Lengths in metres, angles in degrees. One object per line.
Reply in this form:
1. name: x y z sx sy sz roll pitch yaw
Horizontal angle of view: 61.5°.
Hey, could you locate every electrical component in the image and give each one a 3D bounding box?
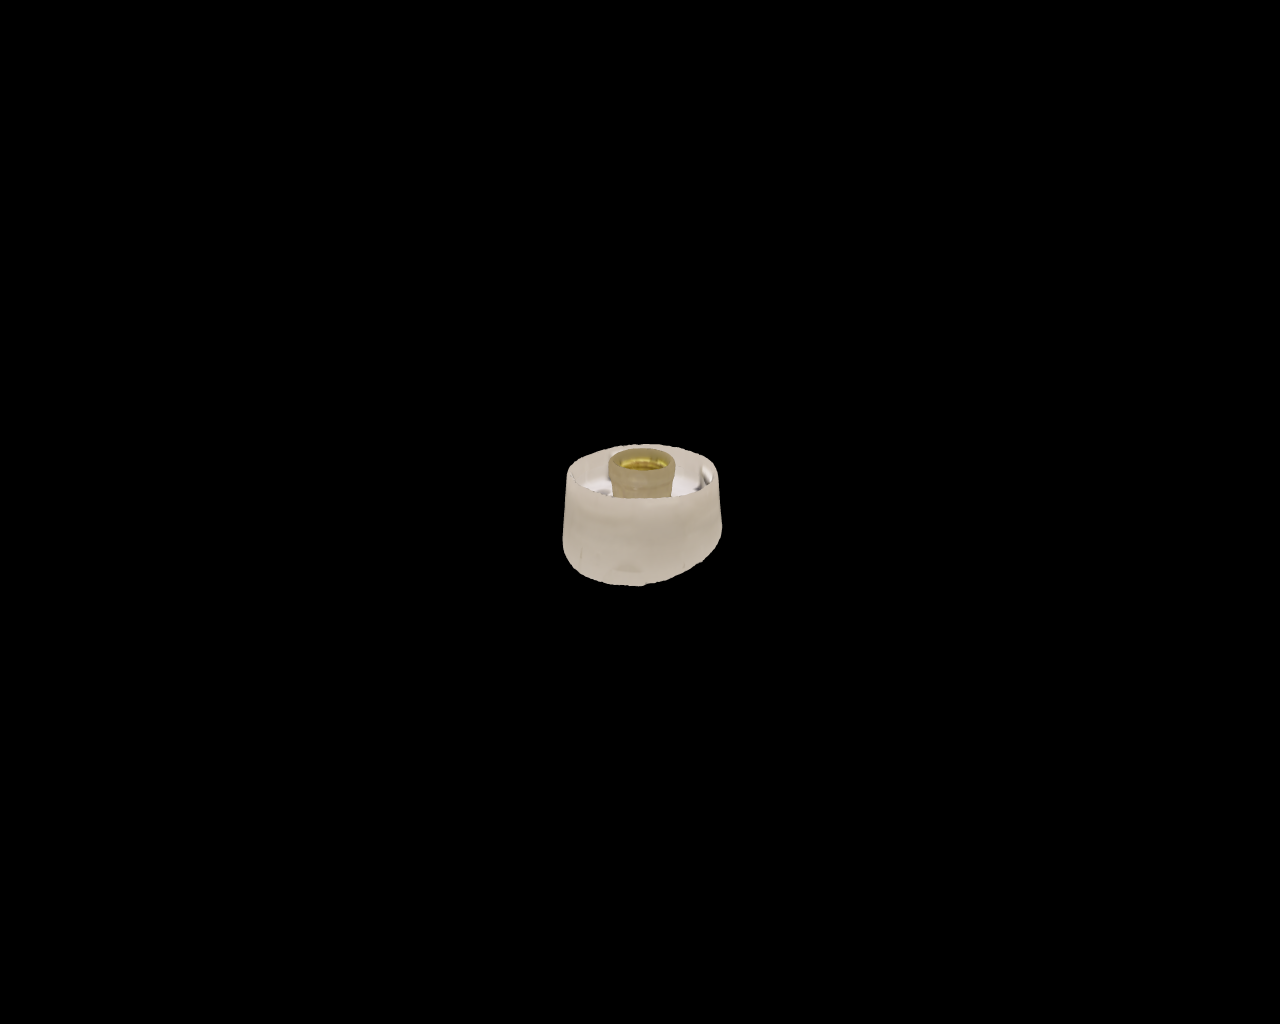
1. electrical component: 0.001 -0.003 0.650 0.099 0.064 0.099 0 24 0
